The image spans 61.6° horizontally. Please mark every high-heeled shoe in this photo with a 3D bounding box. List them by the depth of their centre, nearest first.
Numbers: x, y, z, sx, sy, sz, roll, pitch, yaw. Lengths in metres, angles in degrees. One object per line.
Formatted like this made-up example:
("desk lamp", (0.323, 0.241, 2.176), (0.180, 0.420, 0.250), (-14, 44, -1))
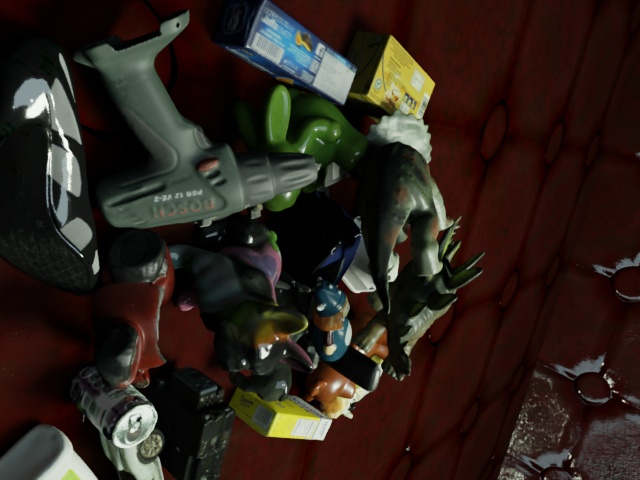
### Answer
("high-heeled shoe", (-0.250, -0.060, 0.512), (0.248, 0.086, 0.145), (95, 1, -54))

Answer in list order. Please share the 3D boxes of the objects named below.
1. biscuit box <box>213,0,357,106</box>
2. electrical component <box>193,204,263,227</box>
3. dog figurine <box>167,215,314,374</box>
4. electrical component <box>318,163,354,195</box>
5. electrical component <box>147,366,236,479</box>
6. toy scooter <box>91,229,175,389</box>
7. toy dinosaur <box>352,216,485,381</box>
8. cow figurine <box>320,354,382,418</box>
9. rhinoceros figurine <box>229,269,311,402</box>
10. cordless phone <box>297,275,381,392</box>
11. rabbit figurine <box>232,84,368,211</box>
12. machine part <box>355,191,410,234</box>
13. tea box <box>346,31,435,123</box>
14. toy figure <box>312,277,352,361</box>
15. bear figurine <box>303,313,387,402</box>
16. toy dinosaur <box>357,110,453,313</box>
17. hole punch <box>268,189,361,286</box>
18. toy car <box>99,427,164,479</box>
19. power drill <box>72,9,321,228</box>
("biscuit box", (-0.036, -0.231, 0.673), (0.202, 0.063, 0.059), (13, 98, -54))
("electrical component", (-0.119, -0.040, 0.651), (0.102, 0.078, 0.045), (-11, 73, -55))
("dog figurine", (-0.076, 0.067, 0.650), (0.191, 0.219, 0.108), (-34, 136, -36))
("electrical component", (0.012, -0.109, 0.815), (0.075, 0.048, 0.119), (-25, 125, -43))
("electrical component", (-0.174, 0.236, 0.702), (0.058, 0.115, 0.134), (-6, 113, -55))
("toy scooter", (-0.199, 0.087, 0.585), (0.135, 0.075, 0.184), (95, -6, -50))
("toy dinosaur", (0.170, 0.073, 0.859), (0.198, 0.105, 0.471), (-49, -178, 25))
("cow figurine", (0.062, 0.300, 1.087), (0.167, 0.068, 0.098), (-43, 145, -29))
("rhinoceros figurine", (-0.068, 0.137, 0.784), (0.073, 0.112, 0.190), (21, 73, -50))
("cordless phone", (0.028, 0.148, 0.857), (0.088, 0.184, 0.146), (3, 106, -48))
("rabbit figurine", (-0.033, -0.114, 0.666), (0.159, 0.121, 0.170), (58, 39, -24))
("machine part", (0.137, -0.085, 0.983), (0.179, 0.056, 0.179), (-27, 127, -42))
("tea box", (0.106, -0.242, 0.846), (0.169, 0.068, 0.098), (21, 91, -53))
("toy figure", (0.015, 0.111, 0.758), (0.058, 0.064, 0.154), (-19, 138, -17))
("bear figurine", (0.063, 0.235, 0.999), (0.196, 0.132, 0.120), (-54, 171, -28))
("toy dinosaur", (0.102, -0.067, 0.722), (0.405, 0.131, 0.192), (-61, 133, -71))
("hole punch", (-0.002, -0.002, 0.783), (0.115, 0.142, 0.092), (-50, 145, 13))
("toy car", (-0.227, 0.301, 0.677), (0.056, 0.074, 0.201), (-23, 112, -46))
("power drill", (-0.130, -0.117, 0.542), (0.232, 0.086, 0.207), (-19, 125, -4))
